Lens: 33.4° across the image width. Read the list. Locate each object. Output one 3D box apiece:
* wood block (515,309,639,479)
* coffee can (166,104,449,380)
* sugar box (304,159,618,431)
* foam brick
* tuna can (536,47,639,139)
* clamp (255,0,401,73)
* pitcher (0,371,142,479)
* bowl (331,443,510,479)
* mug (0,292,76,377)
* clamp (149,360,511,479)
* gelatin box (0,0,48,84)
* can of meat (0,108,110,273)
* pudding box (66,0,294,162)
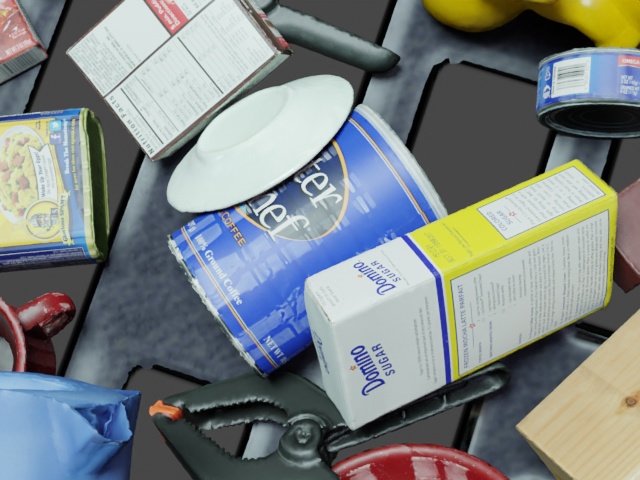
[{"bbox_3d":[0.224,0.078,0.590,0.206,0.091,0.090,-42,118,-4],"label":"wood block"},{"bbox_3d":[-0.004,0.001,0.629,0.140,0.103,0.103,-34,80,-2],"label":"coffee can"},{"bbox_3d":[0.081,0.030,0.599,0.176,0.093,0.048,-21,43,-12],"label":"sugar box"},{"bbox_3d":[0.202,-0.012,0.643,0.078,0.053,0.051,-35,80,-2],"label":"foam brick"},{"bbox_3d":[0.173,-0.087,0.641,0.086,0.086,0.034,5,82,5],"label":"tuna can"},{"bbox_3d":[-0.030,-0.149,0.690,0.171,0.039,0.120,-17,80,9],"label":"clamp"},{"bbox_3d":[-0.165,0.183,0.501,0.145,0.149,0.243,4,82,-10],"label":"pitcher"},{"bbox_3d":[0.050,0.196,0.595,0.162,0.055,0.162,-9,46,10],"label":"bowl"},{"bbox_3d":[-0.199,0.068,0.642,0.117,0.081,0.093,-35,80,-2],"label":"mug"},{"bbox_3d":[-0.004,0.129,0.610,0.210,0.036,0.164,2,48,16],"label":"clamp"},{"bbox_3d":[-0.237,-0.134,0.706,0.089,0.030,0.073,-29,79,-2],"label":"gelatin box"},{"bbox_3d":[-0.180,-0.031,0.671,0.084,0.057,0.102,-6,80,1],"label":"can of meat"},{"bbox_3d":[-0.088,-0.117,0.666,0.114,0.039,0.090,-37,93,18],"label":"pudding box"}]
